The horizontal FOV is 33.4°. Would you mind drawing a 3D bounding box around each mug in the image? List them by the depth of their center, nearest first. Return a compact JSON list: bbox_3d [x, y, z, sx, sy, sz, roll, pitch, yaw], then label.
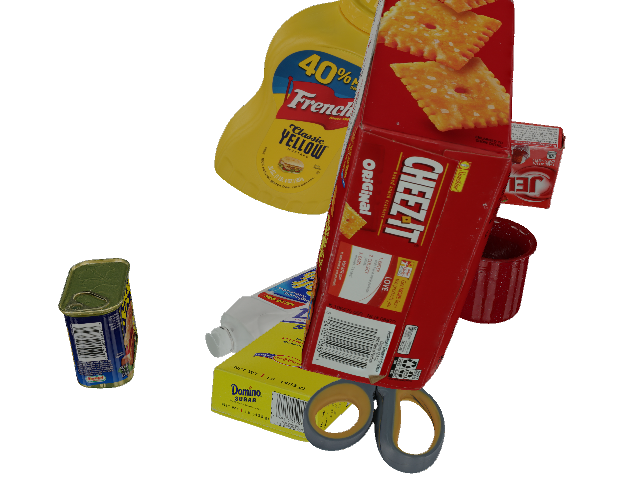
[{"bbox_3d":[0.166,0.025,1.102,0.093,0.081,0.117,-5,31,-14],"label":"mug"}]

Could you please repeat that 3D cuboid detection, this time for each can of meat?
[{"bbox_3d":[-0.202,0.077,0.988,0.057,0.084,0.102,-5,26,-2],"label":"can of meat"}]

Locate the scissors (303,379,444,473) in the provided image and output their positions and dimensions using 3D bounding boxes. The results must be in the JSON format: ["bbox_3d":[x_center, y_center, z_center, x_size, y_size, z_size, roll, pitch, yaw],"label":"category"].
[{"bbox_3d":[0.031,0.082,0.712,0.096,0.016,0.202,-1,30,-7],"label":"scissors"}]

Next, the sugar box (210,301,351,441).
[{"bbox_3d":[-0.007,0.103,0.891,0.093,0.048,0.176,14,23,21],"label":"sugar box"}]

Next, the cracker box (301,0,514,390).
[{"bbox_3d":[0.050,-0.056,0.549,0.072,0.164,0.213,13,45,0],"label":"cracker box"}]

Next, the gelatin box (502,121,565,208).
[{"bbox_3d":[0.151,-0.063,0.880,0.089,0.030,0.073,8,-38,7],"label":"gelatin box"}]

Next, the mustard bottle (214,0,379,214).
[{"bbox_3d":[0.003,-0.106,0.743,0.096,0.192,0.058,22,39,-14],"label":"mustard bottle"}]

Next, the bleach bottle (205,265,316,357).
[{"bbox_3d":[-0.010,0.078,1.207,0.250,0.068,0.103,-21,36,-28],"label":"bleach bottle"}]
